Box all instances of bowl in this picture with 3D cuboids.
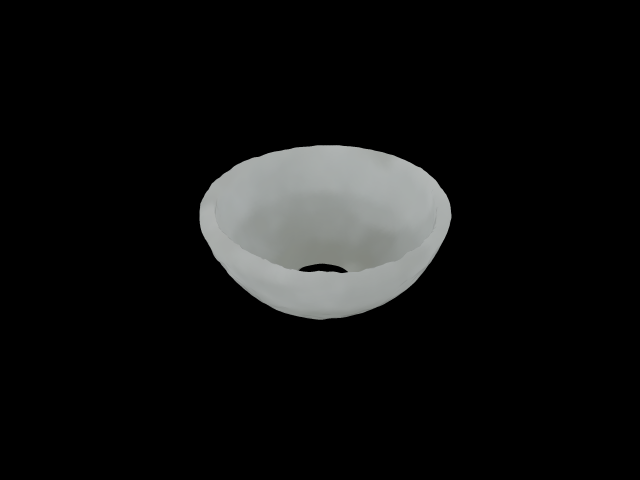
[{"bbox_3d":[0.004,0.001,0.400,0.167,0.075,0.167,0,35,0],"label":"bowl"}]
